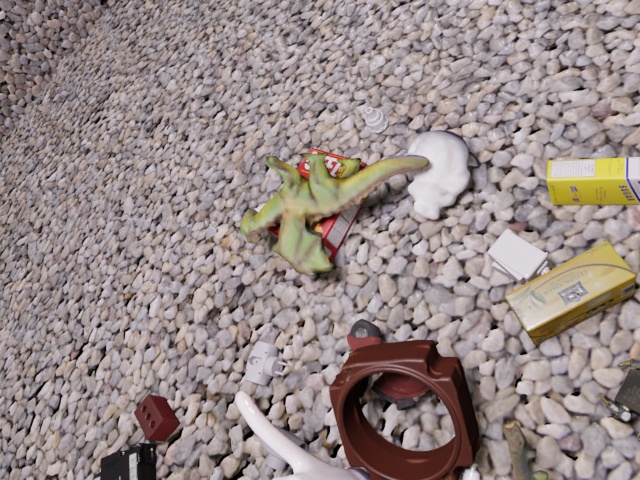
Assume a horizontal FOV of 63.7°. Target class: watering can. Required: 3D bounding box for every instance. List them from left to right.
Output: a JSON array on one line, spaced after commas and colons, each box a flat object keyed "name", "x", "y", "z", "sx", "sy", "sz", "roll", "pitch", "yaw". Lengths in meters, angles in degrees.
[{"name": "watering can", "x": -0.004, "y": 0.383, "z": 0.768, "sx": 0.102, "sy": 0.223, "sz": 0.355, "roll": -46, "pitch": 49, "yaw": 26}]

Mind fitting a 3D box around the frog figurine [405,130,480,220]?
[{"name": "frog figurine", "x": 0.215, "y": -0.126, "z": 0.981, "sx": 0.138, "sy": 0.120, "sz": 0.161, "roll": 30, "pitch": 71, "yaw": 19}]

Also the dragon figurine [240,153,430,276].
[{"name": "dragon figurine", "x": 0.003, "y": -0.051, "z": 1.006, "sx": 0.410, "sy": 0.121, "sz": 0.244, "roll": 3, "pitch": 84, "yaw": 30}]
